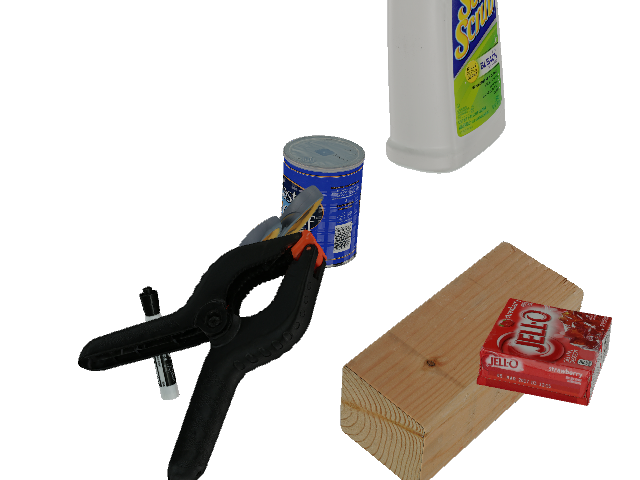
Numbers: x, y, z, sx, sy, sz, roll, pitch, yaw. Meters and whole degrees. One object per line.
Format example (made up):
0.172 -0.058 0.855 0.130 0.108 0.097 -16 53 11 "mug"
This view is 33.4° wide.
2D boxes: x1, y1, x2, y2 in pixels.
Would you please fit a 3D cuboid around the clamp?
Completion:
-0.059 0.067 0.662 0.171 0.120 0.039 -37 -25 1 "clamp"

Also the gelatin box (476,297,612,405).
0.151 0.072 0.715 0.073 0.030 0.089 10 23 20 "gelatin box"

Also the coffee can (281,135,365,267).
0.001 -0.050 1.362 0.103 0.140 0.103 3 28 -2 "coffee can"

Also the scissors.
-0.065 0.026 0.925 0.202 0.016 0.096 -50 -12 35 "scissors"

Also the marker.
-0.167 0.106 1.101 0.020 0.121 0.020 -9 14 2 "marker"

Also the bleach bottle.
0.084 -0.181 0.760 0.068 0.251 0.102 16 38 36 "bleach bottle"

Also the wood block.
0.121 0.101 0.909 0.205 0.090 0.091 -34 53 -30 "wood block"
